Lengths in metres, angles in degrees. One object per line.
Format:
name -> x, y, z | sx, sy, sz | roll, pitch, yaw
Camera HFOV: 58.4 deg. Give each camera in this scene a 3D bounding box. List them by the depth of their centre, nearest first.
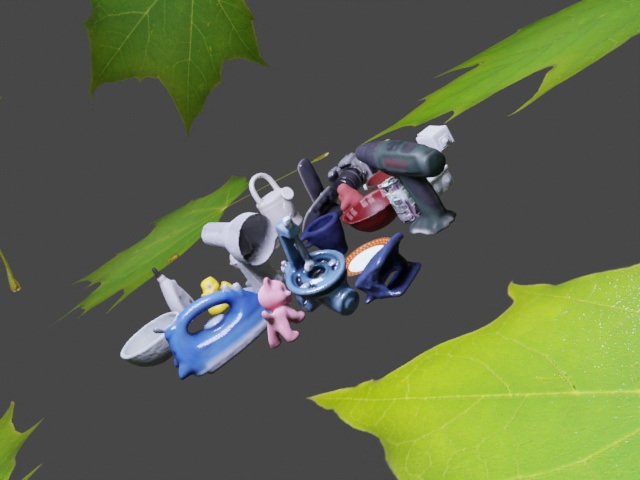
camera -> 0.078, -0.186, 1.693 | 0.142, 0.101, 0.137 | -17, 24, 38

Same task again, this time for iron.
iron -> -0.216, 0.170, 1.210 | 0.258, 0.142, 0.118 | -38, 19, -14

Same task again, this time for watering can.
watering can -> -0.135, -0.116, 1.716 | 0.172, 0.194, 0.101 | -21, 22, 31

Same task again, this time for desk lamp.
desk lamp -> -0.180, 0.040, 1.366 | 0.202, 0.214, 0.118 | -12, 27, 46

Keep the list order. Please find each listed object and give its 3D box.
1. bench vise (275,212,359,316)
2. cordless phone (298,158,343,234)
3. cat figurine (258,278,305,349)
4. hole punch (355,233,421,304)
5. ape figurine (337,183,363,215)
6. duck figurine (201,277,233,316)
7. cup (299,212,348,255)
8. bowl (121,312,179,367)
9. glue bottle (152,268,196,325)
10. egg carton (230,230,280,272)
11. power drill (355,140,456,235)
bench vise -> -0.041, 0.052, 1.102 | 0.206, 0.220, 0.122 | -12, 28, 46
cordless phone -> -0.026, -0.119, 1.559 | 0.094, 0.185, 0.148 | -19, 23, 35
cat figurine -> -0.089, 0.132, 1.138 | 0.067, 0.118, 0.128 | -26, 20, 19
hole punch -> 0.114, 0.051, 1.056 | 0.100, 0.091, 0.109 | -14, 26, 43
ape figurine -> 0.079, -0.110, 1.517 | 0.078, 0.092, 0.076 | -42, 21, -25
duck figurine -> -0.269, 0.133, 1.477 | 0.077, 0.086, 0.105 | -21, 22, 30
cup -> 0.012, 0.005, 1.331 | 0.118, 0.095, 0.091 | -35, 19, -6
bowl -> -0.393, 0.254, 1.391 | 0.167, 0.075, 0.167 | -29, 19, 11
glue bottle -> -0.387, 0.141, 1.509 | 0.037, 0.173, 0.078 | -27, 20, 16
egg carton -> -0.185, 0.026, 1.636 | 0.107, 0.069, 0.150 | -10, 29, 49
power drill -> 0.183, -0.115, 1.176 | 0.076, 0.209, 0.228 | -41, 20, -23
